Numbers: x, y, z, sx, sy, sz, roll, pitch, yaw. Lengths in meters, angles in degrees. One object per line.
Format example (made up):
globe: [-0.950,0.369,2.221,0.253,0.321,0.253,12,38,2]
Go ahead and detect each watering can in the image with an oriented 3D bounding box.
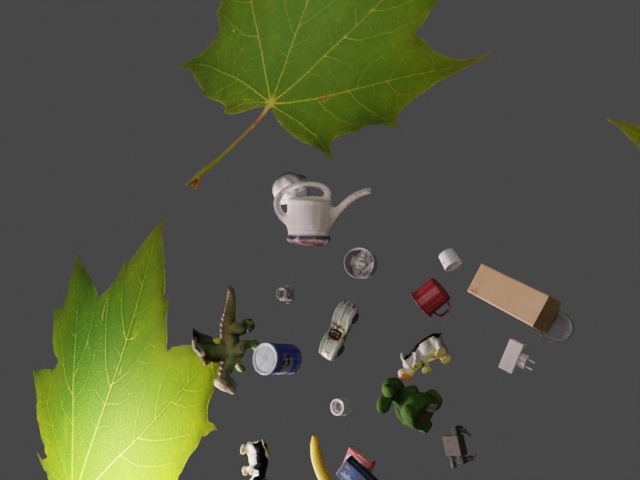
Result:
watering can: [0.005,-0.090,1.790,0.347,0.104,0.224,2,92,12]

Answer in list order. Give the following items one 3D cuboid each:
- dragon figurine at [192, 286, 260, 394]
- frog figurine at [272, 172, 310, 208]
dragon figurine: [-0.350,0.348,1.831,0.120,0.242,0.417,-36,62,27]
frog figurine: [-0.103,-0.165,1.888,0.137,0.120,0.163,-19,54,8]
